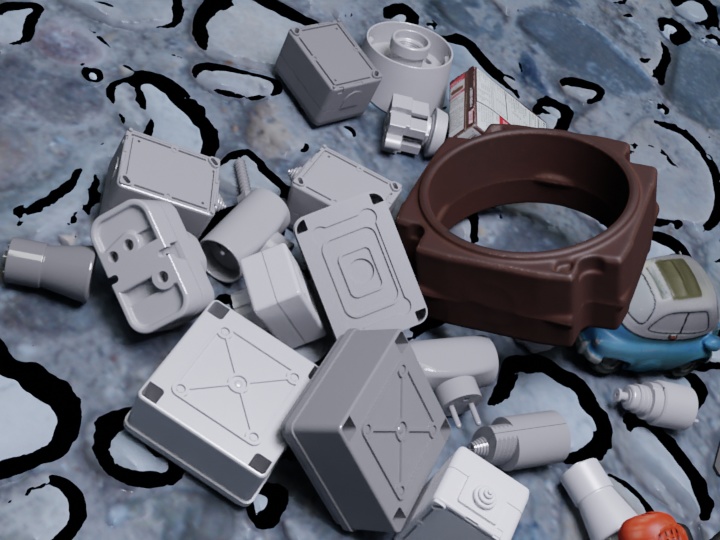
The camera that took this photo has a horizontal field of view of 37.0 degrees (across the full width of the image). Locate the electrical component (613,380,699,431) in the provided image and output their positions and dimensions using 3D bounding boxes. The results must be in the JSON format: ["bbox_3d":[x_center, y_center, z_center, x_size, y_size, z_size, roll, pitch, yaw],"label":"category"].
[{"bbox_3d":[0.259,0.116,0.945,0.078,0.040,0.040,13,51,-16],"label":"electrical component"}]

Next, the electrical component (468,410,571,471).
[{"bbox_3d":[0.123,0.138,0.863,0.081,0.043,0.043,-3,57,-27],"label":"electrical component"}]

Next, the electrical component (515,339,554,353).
[{"bbox_3d":[0.164,0.042,0.943,0.043,0.062,0.043,13,51,-16],"label":"electrical component"}]

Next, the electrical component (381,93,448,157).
[{"bbox_3d":[0.053,-0.137,1.038,0.055,0.048,0.066,12,51,-7],"label":"electrical component"}]

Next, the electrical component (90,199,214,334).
[{"bbox_3d":[-0.154,-0.004,0.813,0.095,0.054,0.059,65,15,5],"label":"electrical component"}]

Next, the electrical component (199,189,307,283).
[{"bbox_3d":[-0.081,-0.018,0.886,0.079,0.043,0.077,36,48,4],"label":"electrical component"}]

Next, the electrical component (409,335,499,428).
[{"bbox_3d":[0.075,0.092,0.875,0.077,0.043,0.079,-3,57,-27],"label":"electrical component"}]

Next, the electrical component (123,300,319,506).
[{"bbox_3d":[-0.095,0.096,0.783,0.109,0.056,0.108,33,48,1],"label":"electrical component"}]

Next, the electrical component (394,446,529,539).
[{"bbox_3d":[0.077,0.173,0.779,0.062,0.096,0.061,33,48,2],"label":"electrical component"}]

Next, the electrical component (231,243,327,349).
[{"bbox_3d":[-0.076,0.029,0.836,0.076,0.083,0.047,-21,61,3],"label":"electrical component"}]

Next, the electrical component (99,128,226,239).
[{"bbox_3d":[-0.158,-0.061,0.875,0.096,0.061,0.061,18,49,-22],"label":"electrical component"}]

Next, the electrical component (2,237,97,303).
[{"bbox_3d":[-0.233,-0.002,0.805,0.065,0.044,0.044,11,51,-11],"label":"electrical component"}]

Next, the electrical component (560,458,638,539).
[{"bbox_3d":[0.190,0.184,0.861,0.044,0.044,0.065,-10,56,-31],"label":"electrical component"}]

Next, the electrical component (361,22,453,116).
[{"bbox_3d":[0.045,-0.205,1.090,0.099,0.064,0.099,10,40,-8],"label":"electrical component"}]

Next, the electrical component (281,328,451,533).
[{"bbox_3d":[0.008,0.115,0.782,0.108,0.056,0.108,-55,129,-42],"label":"electrical component"}]

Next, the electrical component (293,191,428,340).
[{"bbox_3d":[0.000,0.000,0.859,0.078,0.057,0.113,-21,93,-2],"label":"electrical component"}]

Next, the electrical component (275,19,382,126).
[{"bbox_3d":[-0.036,-0.191,1.026,0.062,0.061,0.096,-20,66,-35],"label":"electrical component"}]

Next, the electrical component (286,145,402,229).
[{"bbox_3d":[-0.023,-0.057,0.935,0.096,0.061,0.061,28,48,7],"label":"electrical component"}]
